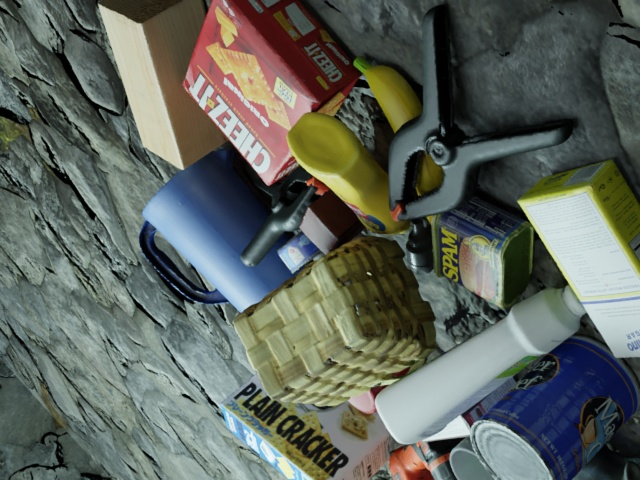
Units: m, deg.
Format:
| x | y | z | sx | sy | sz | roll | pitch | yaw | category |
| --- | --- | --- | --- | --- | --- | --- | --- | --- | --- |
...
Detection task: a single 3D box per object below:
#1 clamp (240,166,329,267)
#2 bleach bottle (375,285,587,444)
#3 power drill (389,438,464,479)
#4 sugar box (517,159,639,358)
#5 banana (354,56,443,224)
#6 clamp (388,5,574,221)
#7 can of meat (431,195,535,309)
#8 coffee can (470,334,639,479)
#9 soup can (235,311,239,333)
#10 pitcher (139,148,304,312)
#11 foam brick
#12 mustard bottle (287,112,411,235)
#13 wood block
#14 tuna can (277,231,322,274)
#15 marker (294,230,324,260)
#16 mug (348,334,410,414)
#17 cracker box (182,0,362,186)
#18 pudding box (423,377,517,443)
| x | y | z | sx | sy | sz | roll | pitch | yaw | category |
| --- | --- | --- | --- | --- | --- | --- | --- | --- | --- |
| -0.041 | -0.049 | 1.276 | 0.039 | 0.120 | 0.172 | 18 | 147 | -32 | clamp |
| 0.172 | 0.116 | 1.063 | 0.251 | 0.102 | 0.068 | -40 | 73 | 32 | bleach bottle |
| 0.146 | 0.294 | 1.353 | 0.188 | 0.057 | 0.184 | 103 | 151 | -56 | power drill |
| 0.256 | 0.020 | 0.925 | 0.176 | 0.048 | 0.093 | 54 | 153 | -12 | sugar box |
| 0.094 | -0.094 | 1.053 | 0.198 | 0.037 | 0.070 | 64 | 176 | -17 | banana |
| 0.125 | -0.084 | 0.966 | 0.165 | 0.036 | 0.210 | 41 | 134 | 19 | clamp |
| 0.161 | 0.009 | 1.047 | 0.084 | 0.057 | 0.102 | 30 | 145 | 33 | can of meat |
| 0.230 | 0.174 | 1.041 | 0.103 | 0.140 | 0.103 | 38 | 150 | 27 | coffee can |
| -0.064 | 0.128 | 1.522 | 0.102 | 0.068 | 0.068 | 26 | 143 | 40 | soup can |
| -0.113 | 0.015 | 1.390 | 0.243 | 0.144 | 0.149 | 48 | 151 | 2 | pitcher |
| 0.024 | -0.028 | 1.190 | 0.051 | 0.078 | 0.053 | 45 | 152 | 10 | foam brick |
| 0.046 | -0.054 | 1.095 | 0.096 | 0.058 | 0.191 | 38 | 178 | 39 | mustard bottle |
| -0.181 | -0.203 | 1.283 | 0.090 | 0.090 | 0.206 | 31 | 146 | 37 | wood block |
| -0.008 | 0.002 | 1.266 | 0.034 | 0.086 | 0.086 | 53 | 153 | 1 | tuna can |
| -0.017 | -0.002 | 1.347 | 0.121 | 0.020 | 0.020 | 55 | 153 | -5 | marker |
| 0.061 | 0.155 | 1.347 | 0.117 | 0.081 | 0.093 | 48 | 153 | 8 | mug |
| -0.060 | -0.174 | 1.151 | 0.164 | 0.072 | 0.214 | 50 | 153 | 6 | cracker box |
| 0.165 | 0.188 | 1.216 | 0.039 | 0.089 | 0.114 | 54 | 153 | -1 | pudding box |
